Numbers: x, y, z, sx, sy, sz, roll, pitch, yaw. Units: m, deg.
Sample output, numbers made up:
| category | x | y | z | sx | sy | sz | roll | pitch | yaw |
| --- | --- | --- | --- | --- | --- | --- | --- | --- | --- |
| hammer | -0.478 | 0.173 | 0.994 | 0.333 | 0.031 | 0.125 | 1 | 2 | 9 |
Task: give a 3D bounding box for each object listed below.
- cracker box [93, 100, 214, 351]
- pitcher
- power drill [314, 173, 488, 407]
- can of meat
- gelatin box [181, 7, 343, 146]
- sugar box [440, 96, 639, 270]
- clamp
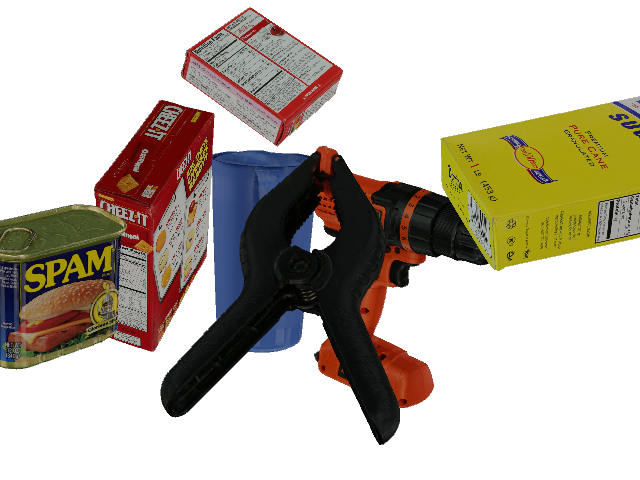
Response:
| category | x | y | z | sx | sy | sz | roll | pitch | yaw |
| --- | --- | --- | --- | --- | --- | --- | --- | --- | --- |
| cracker box | -0.176 | -0.015 | 1.135 | 0.072 | 0.214 | 0.164 | 16 | 44 | 8 |
| pitcher | -0.072 | 0.013 | 1.317 | 0.145 | 0.243 | 0.148 | 11 | 15 | 37 |
| power drill | 0.067 | 0.043 | 0.908 | 0.185 | 0.188 | 0.057 | 20 | 24 | 35 |
| can of meat | -0.183 | 0.030 | 0.718 | 0.058 | 0.084 | 0.101 | 24 | 28 | 37 |
| gelatin box | -0.041 | -0.117 | 0.751 | 0.089 | 0.030 | 0.073 | 36 | 52 | 11 |
| sugar box | 0.170 | -0.041 | 0.641 | 0.176 | 0.048 | 0.093 | -15 | 39 | -6 |
| clamp | 0.000 | 0.029 | 0.560 | 0.120 | 0.171 | 0.039 | 16 | -27 | 10 |
